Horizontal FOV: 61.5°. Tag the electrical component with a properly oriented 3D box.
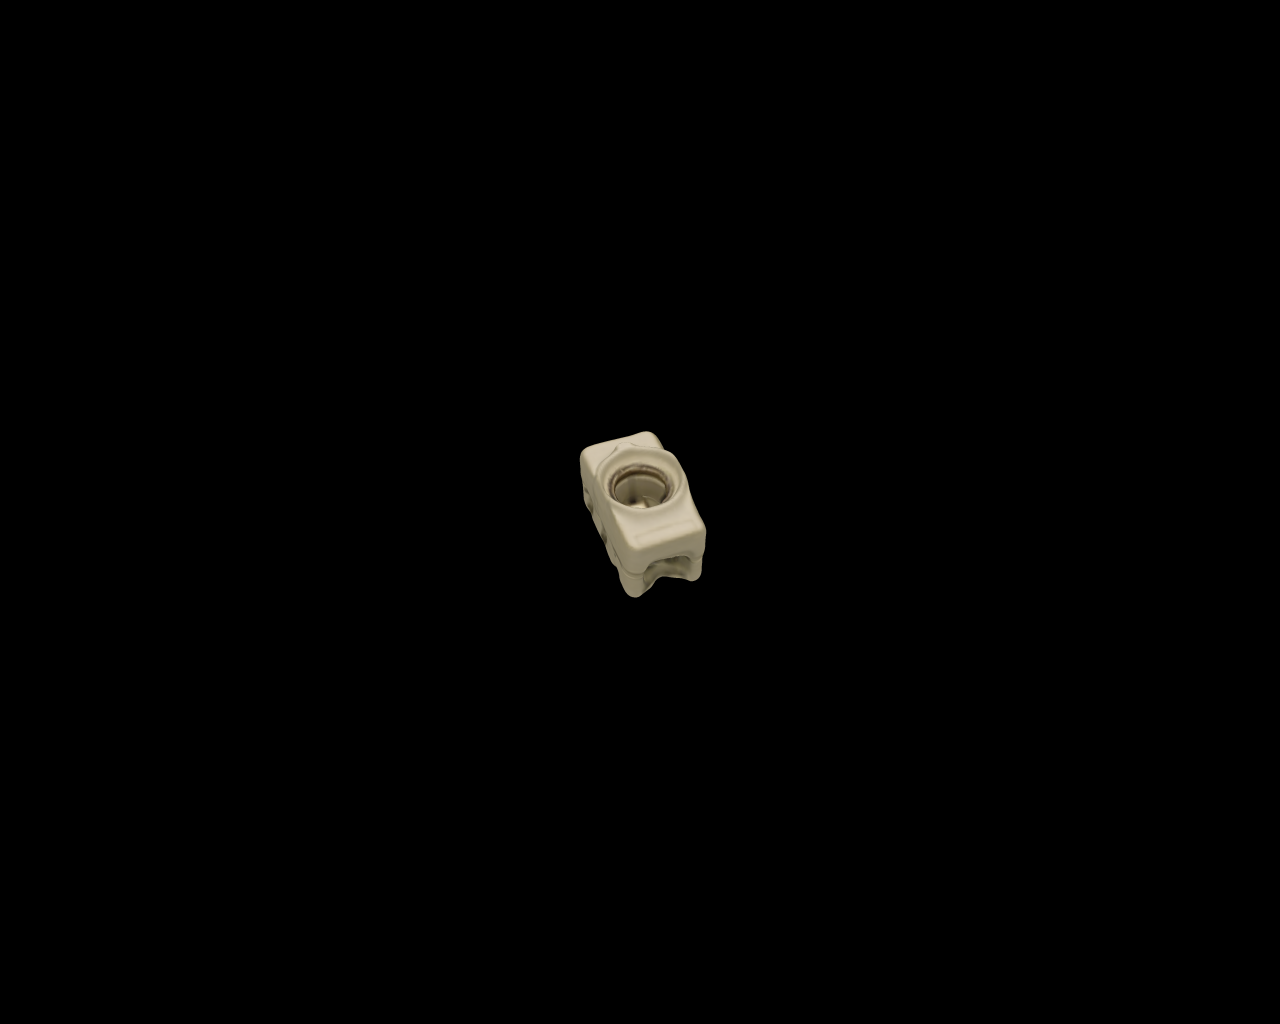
[{"bbox_3d":[0.001,-0.003,0.650,0.050,0.090,0.055,-16,-39,-13],"label":"electrical component"}]
